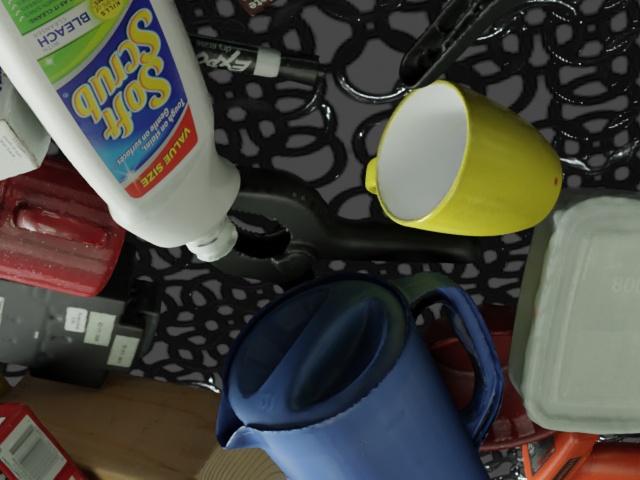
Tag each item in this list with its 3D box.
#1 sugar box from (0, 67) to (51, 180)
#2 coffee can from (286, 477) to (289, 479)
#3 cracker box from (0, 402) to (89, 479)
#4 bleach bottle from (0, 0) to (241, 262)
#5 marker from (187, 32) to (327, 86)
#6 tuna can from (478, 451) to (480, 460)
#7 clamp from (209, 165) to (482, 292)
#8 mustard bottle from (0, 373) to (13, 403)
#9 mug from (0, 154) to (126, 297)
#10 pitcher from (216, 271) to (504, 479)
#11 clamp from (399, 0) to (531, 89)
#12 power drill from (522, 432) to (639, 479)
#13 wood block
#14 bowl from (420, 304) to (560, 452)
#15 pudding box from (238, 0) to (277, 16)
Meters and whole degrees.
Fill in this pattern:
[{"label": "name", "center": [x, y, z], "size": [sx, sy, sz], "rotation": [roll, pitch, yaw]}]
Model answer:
[{"label": "sugar box", "center": [-0.237, -0.061, 0.613], "size": [0.176, 0.093, 0.048], "rotation": [-13, 137, 13]}, {"label": "coffee can", "center": [-0.036, 0.183, 0.878], "size": [0.102, 0.103, 0.140], "rotation": [17, 135, -19]}, {"label": "cracker box", "center": [-0.243, 0.201, 0.778], "size": [0.214, 0.072, 0.164], "rotation": [-11, 122, 42]}, {"label": "bleach bottle", "center": [-0.103, -0.086, 0.576], "size": [0.102, 0.068, 0.250], "rotation": [-36, 131, -8]}, {"label": "marker", "center": [-0.056, -0.108, 0.619], "size": [0.121, 0.020, 0.020], "rotation": [8, 137, -10]}, {"label": "tuna can", "center": [0.090, 0.181, 0.891], "size": [0.086, 0.086, 0.034], "rotation": [22, 135, -23]}, {"label": "clamp", "center": [-0.005, 0.001, 0.727], "size": [0.165, 0.036, 0.209], "rotation": [-33, 129, 30]}, {"label": "mustard bottle", "center": [-0.288, 0.137, 0.856], "size": [0.096, 0.058, 0.192], "rotation": [8, 138, 10]}, {"label": "mug", "center": [-0.166, -0.011, 0.663], "size": [0.081, 0.093, 0.117], "rotation": [16, 174, -25]}, {"label": "pitcher", "center": [0.053, 0.141, 0.740], "size": [0.149, 0.145, 0.242], "rotation": [-9, 131, 29]}, {"label": "clamp", "center": [0.096, -0.140, 0.563], "size": [0.171, 0.039, 0.120], "rotation": [-20, 157, 7]}, {"label": "power drill", "center": [0.282, 0.175, 0.907], "size": [0.187, 0.057, 0.185], "rotation": [10, 137, -11]}, {"label": "wood block", "center": [-0.143, 0.162, 0.796], "size": [0.206, 0.090, 0.091], "rotation": [6, 132, 32]}, {"label": "bowl", "center": [0.127, 0.099, 0.822], "size": [0.162, 0.055, 0.162], "rotation": [0, 138, -1]}, {"label": "pudding box", "center": [-0.017, -0.176, 0.529], "size": [0.114, 0.039, 0.090], "rotation": [-25, 133, 25]}]
